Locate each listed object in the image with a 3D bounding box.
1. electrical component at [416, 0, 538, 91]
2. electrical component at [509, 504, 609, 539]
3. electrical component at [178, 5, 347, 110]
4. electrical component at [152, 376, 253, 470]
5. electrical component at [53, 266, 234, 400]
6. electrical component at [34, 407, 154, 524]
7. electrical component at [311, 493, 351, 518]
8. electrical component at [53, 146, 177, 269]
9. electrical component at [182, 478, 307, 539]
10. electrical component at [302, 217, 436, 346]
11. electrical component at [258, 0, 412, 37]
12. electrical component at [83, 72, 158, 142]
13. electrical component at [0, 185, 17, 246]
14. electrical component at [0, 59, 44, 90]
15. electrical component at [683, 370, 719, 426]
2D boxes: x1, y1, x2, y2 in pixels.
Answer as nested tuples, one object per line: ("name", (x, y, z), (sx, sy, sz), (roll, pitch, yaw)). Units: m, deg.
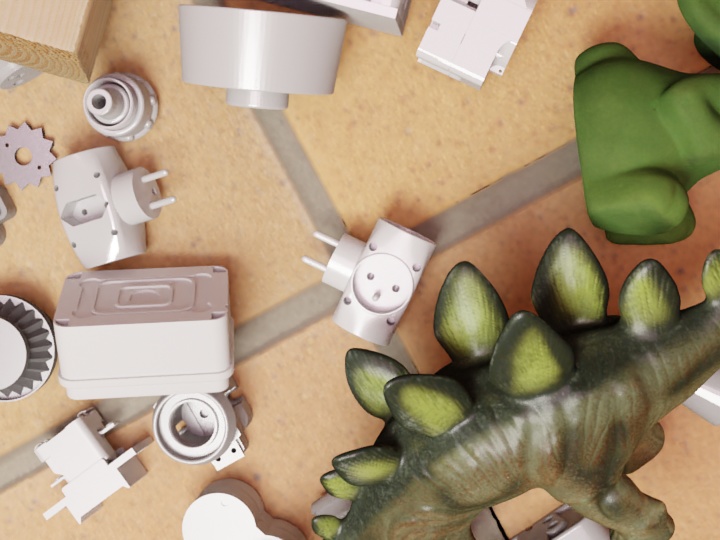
("electrical component", (0.082, -0.168, 0.706), (0.056, 0.050, 0.089), (26, 97, 2))
("electrical component", (0.134, 0.207, 0.733), (0.095, 0.054, 0.059), (-35, 91, 7))
("electrical component", (-0.065, -0.136, 0.696), (0.108, 0.108, 0.060), (6, 102, 5))
("electrical component", (-0.110, 0.102, 0.744), (0.058, 0.057, 0.078), (-29, 92, 7))
("electrical component", (-0.142, 0.041, 0.719), (0.113, 0.078, 0.057), (-3, 118, -5))
("electrical component", (-0.192, 0.136, 0.762), (0.081, 0.042, 0.063), (-37, 87, 6))
("electrical component", (-0.006, 0.165, 0.750), (0.046, 0.040, 0.040), (-33, 91, 13))
("electrical component", (-0.163, -0.047, 0.738), (0.079, 0.043, 0.077), (-15, 93, 18))
("electrical component", (-0.065, 0.208, 0.740), (0.138, 0.074, 0.052), (43, 97, 0))
("electrical component", (0.000, 0.000, 0.731), (0.079, 0.044, 0.077), (26, 97, 3))
("electrical component", (-0.039, -0.204, 0.694), (0.150, 0.089, 0.061), (15, 96, 4))
("electrical component", (-0.167, -0.112, 0.727), (0.048, 0.062, 0.048), (0, 95, 5))
("electrical component", (-0.288, -0.032, 0.748), (0.078, 0.057, 0.058), (-26, 92, 7))
("electrical component", (-0.244, -0.158, 0.739), (0.045, 0.045, 0.055), (-31, 92, 7))
("electrical component", (0.217, 0.071, 0.721), (0.065, 0.044, 0.044), (23, 97, 7))
